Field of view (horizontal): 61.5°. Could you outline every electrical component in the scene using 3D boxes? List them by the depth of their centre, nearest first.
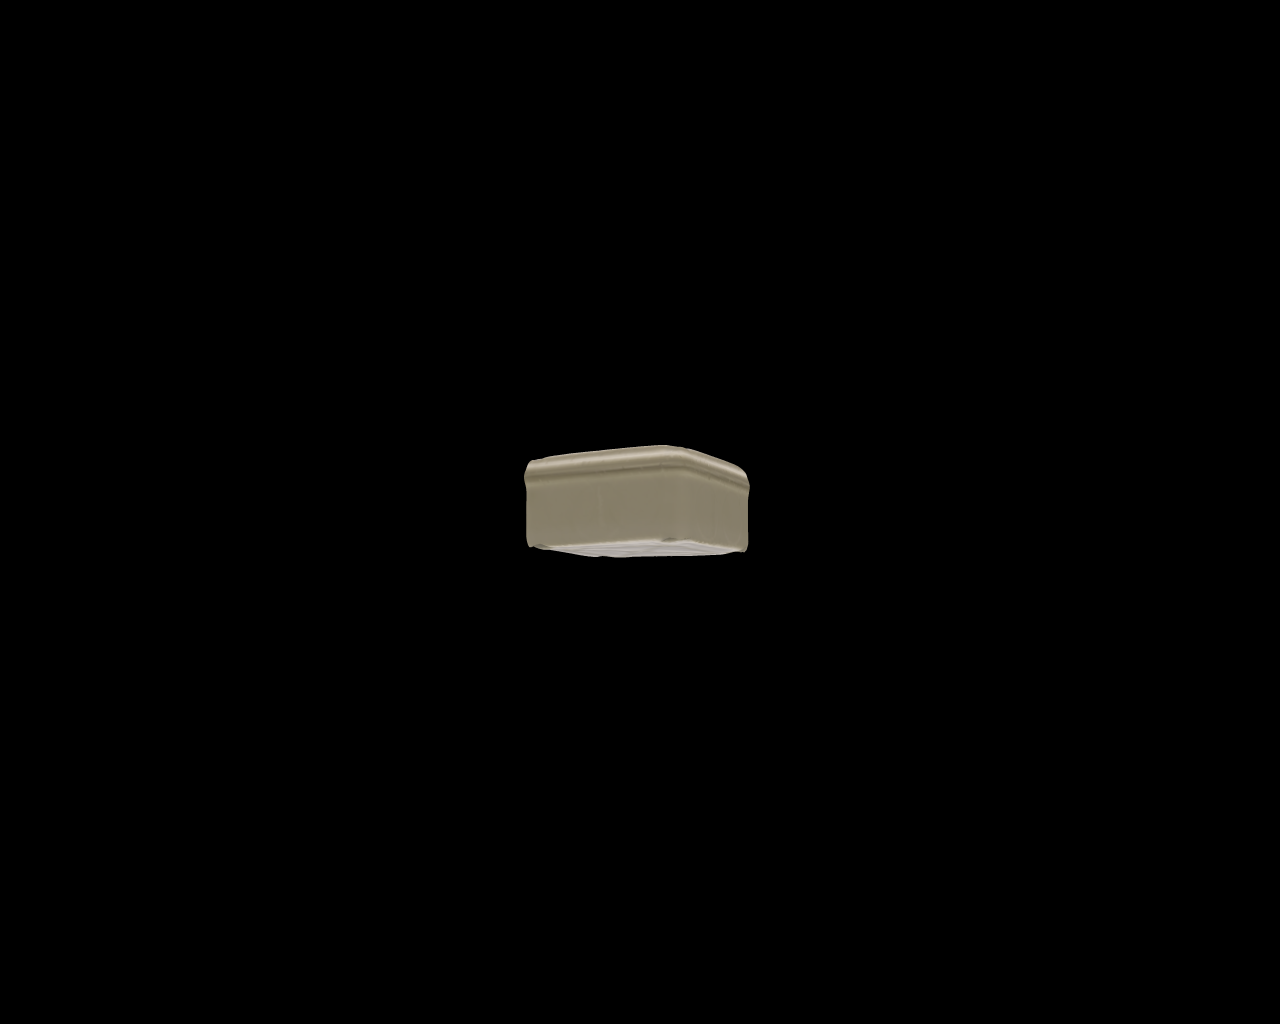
[{"bbox_3d":[0.001,-0.003,0.650,0.109,0.056,0.109,-3,-7,26],"label":"electrical component"}]
